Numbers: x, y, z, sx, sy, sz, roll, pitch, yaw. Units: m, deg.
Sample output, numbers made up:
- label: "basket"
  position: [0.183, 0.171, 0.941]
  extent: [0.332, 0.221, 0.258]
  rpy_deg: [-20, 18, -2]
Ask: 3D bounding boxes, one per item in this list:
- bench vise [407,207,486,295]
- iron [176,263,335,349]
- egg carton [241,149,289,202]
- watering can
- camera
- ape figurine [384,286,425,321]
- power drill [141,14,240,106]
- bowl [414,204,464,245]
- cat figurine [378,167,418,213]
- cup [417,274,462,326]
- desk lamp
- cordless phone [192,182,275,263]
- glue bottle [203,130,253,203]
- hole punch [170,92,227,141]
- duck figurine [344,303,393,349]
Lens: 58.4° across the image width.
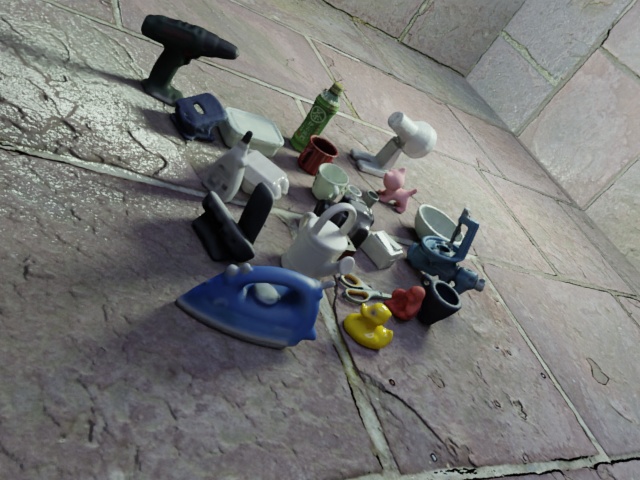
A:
- label: "bench vise"
  position: [0.360, 0.032, 1.489]
  extent: [0.207, 0.219, 0.121]
  rpy_deg: [34, 30, -5]
- label: "iron"
  position: [-0.103, 0.094, 1.001]
  extent: [0.259, 0.141, 0.118]
  rpy_deg: [17, 36, -30]
- label: "egg carton"
  position: [-0.146, -0.150, 1.357]
  extent: [0.150, 0.069, 0.107]
  rpy_deg: [38, 30, 1]
- label: "watering can"
  position: [0.013, 0.004, 1.191]
  extent: [0.172, 0.194, 0.101]
  rpy_deg: [46, 31, 15]
- label: "camera"
  position: [0.057, -0.065, 1.423]
  extent: [0.137, 0.100, 0.143]
  rpy_deg: [24, 33, -22]
- label: "ape figurine"
  position: [0.203, 0.139, 1.307]
  extent: [0.076, 0.092, 0.077]
  rpy_deg: [26, 32, -18]
- label: "power drill"
  position: [-0.341, -0.441, 1.413]
  extent: [0.230, 0.208, 0.075]
  rpy_deg: [25, 32, -20]
- label: "bowl"
  position: [0.336, -0.023, 1.681]
  extent: [0.168, 0.074, 0.167]
  rpy_deg: [27, 32, -18]
- label: "cat figurine"
  position: [0.233, -0.160, 1.718]
  extent: [0.128, 0.117, 0.067]
  rpy_deg: [28, 31, -15]
- label: "cup"
  position: [0.263, 0.147, 1.356]
  extent: [0.117, 0.095, 0.092]
  rpy_deg: [49, 32, 19]
- label: "desk lamp"
  position: [0.242, -0.304, 1.828]
  extent: [0.204, 0.213, 0.117]
  rpy_deg: [10, 40, -38]
- label: "cordless phone"
  position: [-0.156, -0.059, 1.110]
  extent: [0.094, 0.185, 0.147]
  rpy_deg: [-9, 53, -51]
- label: "glue bottle"
  position: [-0.187, -0.165, 1.234]
  extent: [0.078, 0.173, 0.037]
  rpy_deg: [44, 31, 12]
- label: "hole punch"
  position: [-0.294, -0.303, 1.390]
  extent: [0.101, 0.091, 0.108]
  rpy_deg: [-5, 50, -49]
- label: "duck figurine"
  position: [0.113, 0.169, 1.178]
  extent: [0.105, 0.086, 0.077]
  rpy_deg: [32, 31, -10]
